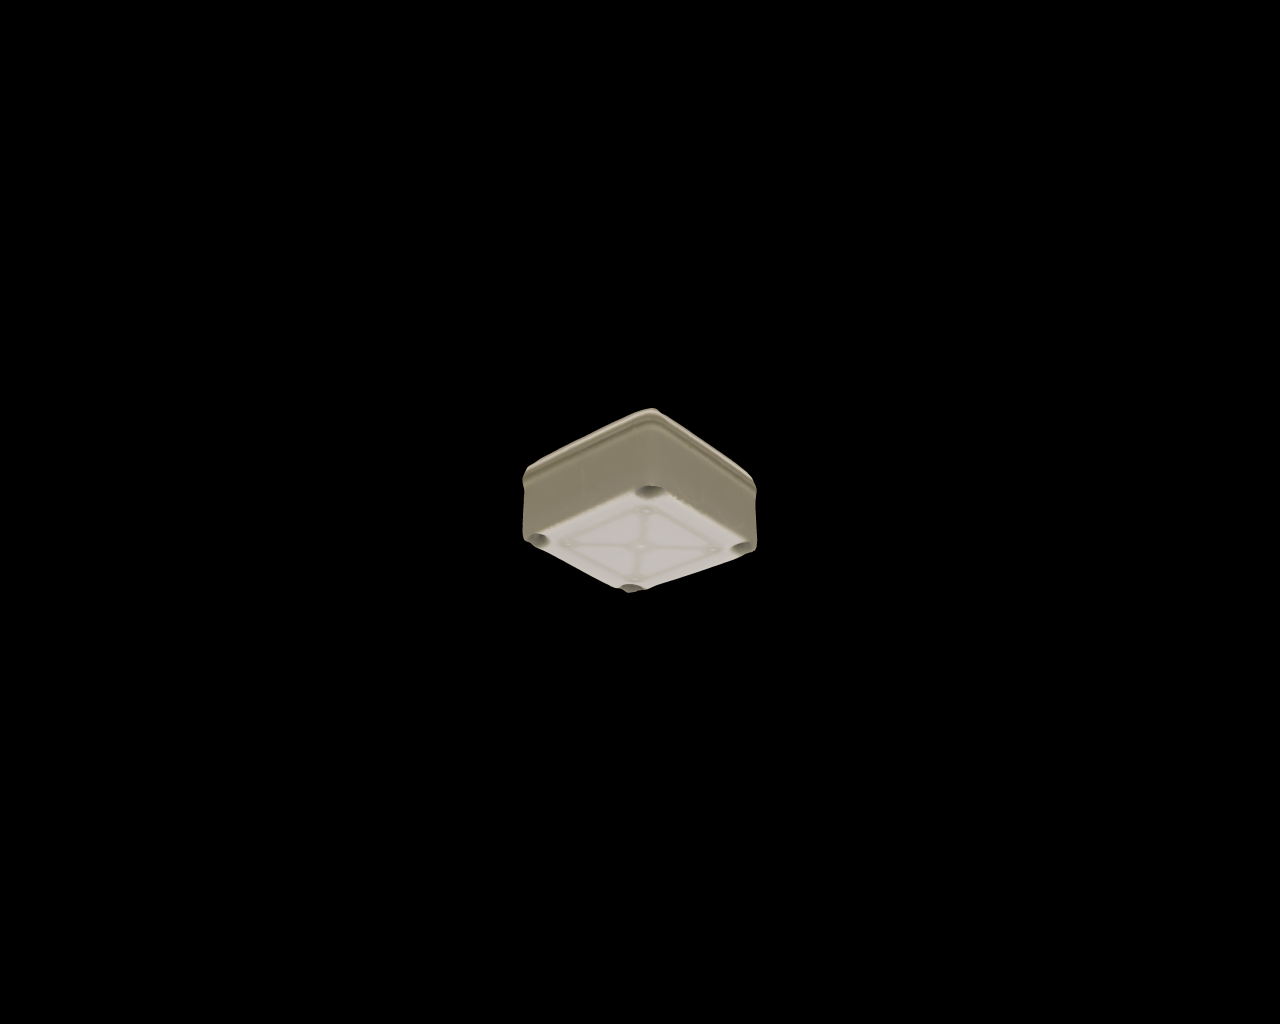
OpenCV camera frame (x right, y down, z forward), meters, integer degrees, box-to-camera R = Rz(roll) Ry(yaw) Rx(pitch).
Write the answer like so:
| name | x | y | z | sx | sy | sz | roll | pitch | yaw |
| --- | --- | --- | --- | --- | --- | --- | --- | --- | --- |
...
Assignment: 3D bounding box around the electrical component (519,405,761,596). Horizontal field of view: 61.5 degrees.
| name | x | y | z | sx | sy | sz | roll | pitch | yaw |
| --- | --- | --- | --- | --- | --- | --- | --- | --- | --- |
| electrical component | 0.001 | -0.003 | 0.650 | 0.108 | 0.056 | 0.108 | -22 | -36 | 34 |
